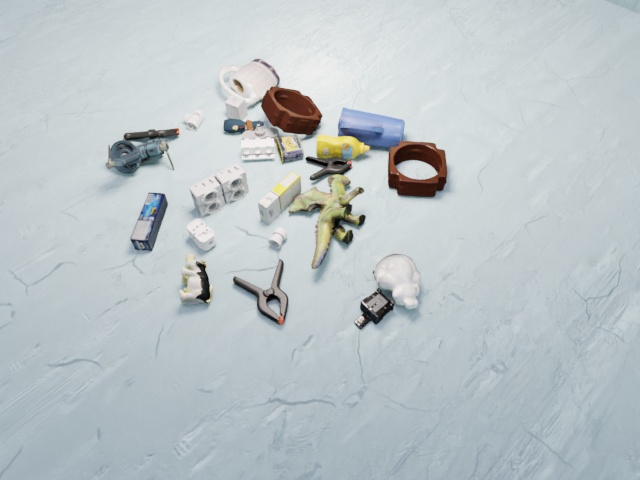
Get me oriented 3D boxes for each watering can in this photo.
[{"bbox_3d":[-0.245,-0.612,2.088,0.349,0.102,0.228,37,60,10],"label":"watering can"}]

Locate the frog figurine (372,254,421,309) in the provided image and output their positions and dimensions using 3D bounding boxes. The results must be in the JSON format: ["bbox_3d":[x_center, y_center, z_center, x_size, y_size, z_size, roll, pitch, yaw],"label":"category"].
[{"bbox_3d":[0.234,0.123,1.514,0.137,0.120,0.163,5,39,-19],"label":"frog figurine"}]

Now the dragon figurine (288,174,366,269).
[{"bbox_3d":[0.005,-0.086,1.704,0.244,0.119,0.418,16,51,33],"label":"dragon figurine"}]
